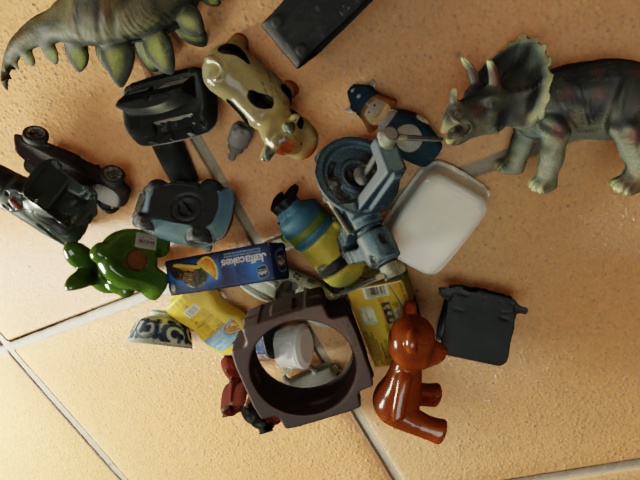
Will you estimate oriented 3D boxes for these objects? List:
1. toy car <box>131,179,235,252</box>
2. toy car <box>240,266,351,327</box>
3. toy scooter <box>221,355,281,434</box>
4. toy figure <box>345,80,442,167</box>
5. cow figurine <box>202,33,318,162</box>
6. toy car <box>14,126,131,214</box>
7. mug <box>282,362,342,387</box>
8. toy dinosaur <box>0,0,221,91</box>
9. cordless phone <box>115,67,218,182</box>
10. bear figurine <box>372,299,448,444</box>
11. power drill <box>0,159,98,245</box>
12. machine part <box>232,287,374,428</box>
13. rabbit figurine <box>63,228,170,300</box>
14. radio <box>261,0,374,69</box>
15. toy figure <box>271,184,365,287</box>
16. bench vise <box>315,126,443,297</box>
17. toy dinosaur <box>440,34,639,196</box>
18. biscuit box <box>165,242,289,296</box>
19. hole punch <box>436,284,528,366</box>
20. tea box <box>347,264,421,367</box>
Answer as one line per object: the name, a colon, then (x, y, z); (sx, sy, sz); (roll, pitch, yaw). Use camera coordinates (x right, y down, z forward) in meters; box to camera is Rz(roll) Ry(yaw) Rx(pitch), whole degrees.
toy car: (-0.212, -0.033, 0.867); (0.162, 0.109, 0.102); (4, 156, 6)
toy car: (-0.041, 0.088, 0.926); (0.202, 0.056, 0.073); (25, 120, -2)
toy scooter: (-0.133, 0.304, 1.019); (0.075, 0.135, 0.183); (-30, 110, 22)
toy figure: (0.103, -0.166, 0.759); (0.154, 0.058, 0.064); (37, 80, -7)
cow figurine: (-0.079, -0.188, 0.742); (0.195, 0.127, 0.085); (43, 121, -10)
toy car: (-0.408, -0.118, 0.890); (0.202, 0.053, 0.089); (28, 141, -3)
mug: (-0.012, 0.268, 1.013); (0.107, 0.081, 0.109); (-32, 103, 13)
toy dinosaur: (-0.281, -0.314, 0.730); (0.472, 0.105, 0.198); (-6, 121, 20)
cordless phone: (-0.210, -0.159, 0.824); (0.147, 0.089, 0.184); (-8, 127, 15)
bear figurine: (0.156, 0.202, 0.839); (0.132, 0.120, 0.195); (15, 115, -3)
power drill: (-0.462, -0.073, 0.858); (0.207, 0.086, 0.231); (-8, 138, 42)
machine part: (-0.027, 0.190, 0.879); (0.201, 0.087, 0.201); (-19, 105, 5)
rabbit figurine: (-0.355, 0.057, 0.925); (0.159, 0.121, 0.170); (3, 160, -38)
radio: (0.037, -0.313, 0.645); (0.229, 0.131, 0.073); (-39, 104, 27)
toy figure: (-0.004, -0.001, 0.849); (0.180, 0.089, 0.082); (43, 158, -17)
bench vise: (0.066, -0.059, 0.725); (0.129, 0.223, 0.240); (-9, 160, -16)
toy dinosaur: (0.350, -0.162, 0.680); (0.405, 0.131, 0.191); (-2, 119, 6)
biscuit box: (-0.152, 0.047, 0.874); (0.203, 0.059, 0.062); (-10, 87, 22)
hole punch: (0.255, 0.135, 0.885); (0.142, 0.092, 0.115); (12, 91, 8)
tea box: (0.117, 0.126, 0.907); (0.098, 0.068, 0.169); (-11, 118, 17)
